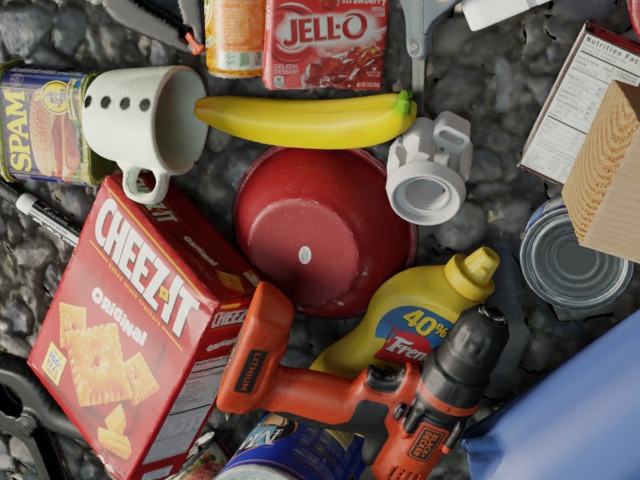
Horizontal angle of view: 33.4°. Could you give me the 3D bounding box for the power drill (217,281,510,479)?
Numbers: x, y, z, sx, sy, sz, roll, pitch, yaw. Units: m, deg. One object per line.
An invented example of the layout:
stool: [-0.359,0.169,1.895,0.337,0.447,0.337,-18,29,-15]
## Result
power drill: [0.029,0.099,0.800,0.187,0.057,0.185,21,120,-6]

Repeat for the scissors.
scissors: [0.082,-0.143,0.749,0.096,0.016,0.202,22,133,50]

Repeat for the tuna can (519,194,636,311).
tuna can: [0.193,0.009,0.799,0.086,0.033,0.086,7,113,17]

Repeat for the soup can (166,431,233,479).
soup can: [-0.089,0.234,0.969,0.069,0.068,0.102,-37,96,27]

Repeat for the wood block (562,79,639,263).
wood block: [0.277,-0.023,0.698,0.206,0.090,0.091,16,116,-4]

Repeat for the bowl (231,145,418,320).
bowl: [-0.006,0.001,0.855,0.162,0.055,0.162,7,113,17]

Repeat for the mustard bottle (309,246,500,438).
mustard bottle: [0.077,0.077,0.851,0.096,0.058,0.192,31,118,-14]

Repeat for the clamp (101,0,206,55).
clamp: [-0.160,-0.228,0.827,0.165,0.036,0.210,-26,100,23]

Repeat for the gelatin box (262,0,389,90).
gelatin box: [0.003,-0.149,0.786,0.089,0.030,0.073,-1,113,-11]

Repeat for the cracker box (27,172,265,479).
cracker box: [-0.150,0.075,0.894,0.164,0.071,0.214,45,122,28]

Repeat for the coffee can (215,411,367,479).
coffee can: [-0.023,0.197,0.890,0.103,0.140,0.103,7,113,17]

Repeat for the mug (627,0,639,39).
mug: [0.253,-0.162,0.683,0.117,0.081,0.093,-21,102,25]

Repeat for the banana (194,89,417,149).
banana: [-0.002,-0.095,0.811,0.198,0.037,0.069,0,153,33]

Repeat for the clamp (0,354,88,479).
clamp: [-0.274,0.181,1.031,0.171,0.039,0.120,38,113,6]

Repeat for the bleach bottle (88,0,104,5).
bleach bottle: [-0.088,-0.265,0.749,0.102,0.068,0.251,44,108,4]

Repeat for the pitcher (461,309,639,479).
pitcher: [0.238,0.133,0.790,0.243,0.149,0.145,-44,77,25]

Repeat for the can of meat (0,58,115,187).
can of meat: [-0.220,-0.097,0.892,0.084,0.057,0.102,6,112,15]

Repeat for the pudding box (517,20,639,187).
pudding box: [0.204,-0.085,0.756,0.090,0.039,0.114,27,115,7]

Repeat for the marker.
marker: [-0.240,-0.019,0.950,0.121,0.020,0.020,33,118,4]
